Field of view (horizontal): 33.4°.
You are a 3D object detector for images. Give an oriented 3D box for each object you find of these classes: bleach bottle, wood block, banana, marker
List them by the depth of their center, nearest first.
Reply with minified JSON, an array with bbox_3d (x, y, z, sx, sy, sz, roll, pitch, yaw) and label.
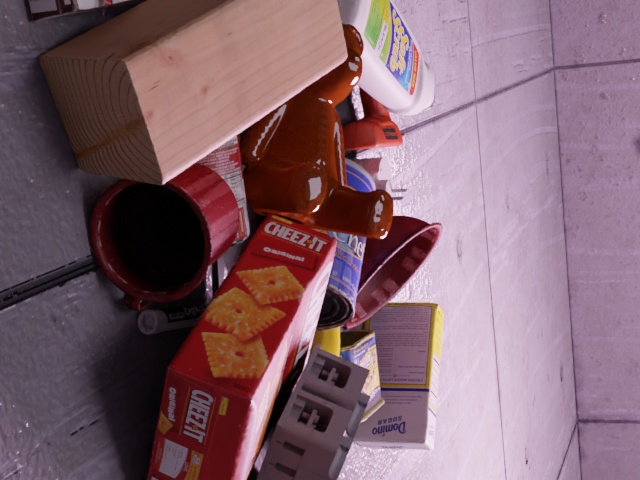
[{"bbox_3d":[-0.082,-0.130,0.763,0.205,0.091,0.090,-40,128,-38],"label":"wood block"},{"bbox_3d":[-0.105,0.062,0.863,0.121,0.020,0.020,-1,88,-65],"label":"marker"},{"bbox_3d":[-0.006,0.102,1.076,0.069,0.037,0.197,58,17,-27],"label":"banana"},{"bbox_3d":[0.069,-0.210,1.168,0.250,0.068,0.102,31,67,-57],"label":"bleach bottle"}]

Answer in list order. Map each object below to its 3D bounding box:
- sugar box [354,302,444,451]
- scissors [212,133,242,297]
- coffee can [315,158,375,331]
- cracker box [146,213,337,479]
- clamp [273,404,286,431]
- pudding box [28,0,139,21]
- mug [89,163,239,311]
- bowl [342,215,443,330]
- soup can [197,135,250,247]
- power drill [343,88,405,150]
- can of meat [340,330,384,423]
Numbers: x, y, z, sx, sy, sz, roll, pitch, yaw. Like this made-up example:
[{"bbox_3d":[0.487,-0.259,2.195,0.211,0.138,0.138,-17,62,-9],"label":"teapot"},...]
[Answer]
[{"bbox_3d":[0.096,0.163,1.288,0.048,0.093,0.176,47,46,-59],"label":"sugar box"},{"bbox_3d":[-0.096,-0.017,0.914,0.096,0.016,0.202,38,54,-61],"label":"scissors"},{"bbox_3d":[-0.007,0.001,1.022,0.102,0.103,0.140,59,35,-51],"label":"coffee can"},{"bbox_3d":[-0.059,0.105,0.838,0.213,0.072,0.164,-60,168,-54],"label":"cracker box"},{"bbox_3d":[-0.013,0.201,1.079,0.120,0.039,0.171,-69,149,-67],"label":"clamp"},{"bbox_3d":[-0.162,-0.203,0.730,0.113,0.039,0.090,-46,129,-65],"label":"pudding box"},{"bbox_3d":[-0.113,0.000,0.785,0.117,0.093,0.081,-67,172,21],"label":"mug"},{"bbox_3d":[0.064,0.025,1.205,0.162,0.055,0.162,-41,163,-16],"label":"bowl"},{"bbox_3d":[-0.094,-0.047,0.849,0.068,0.069,0.102,-35,120,-65],"label":"soup can"},{"bbox_3d":[0.050,-0.200,1.254,0.184,0.057,0.188,-11,100,-65],"label":"power drill"},{"bbox_3d":[0.029,0.148,1.167,0.102,0.057,0.084,-19,104,-68],"label":"can of meat"}]
